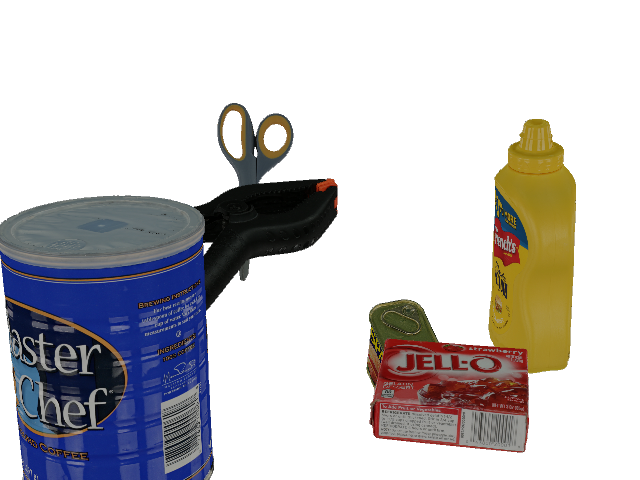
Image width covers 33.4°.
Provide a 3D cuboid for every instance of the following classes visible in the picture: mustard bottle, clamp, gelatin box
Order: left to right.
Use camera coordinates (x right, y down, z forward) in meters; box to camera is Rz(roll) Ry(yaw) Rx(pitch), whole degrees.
[{"bbox_3d":[-0.076,-0.011,0.819,0.165,0.036,0.209,23,34,37],"label":"clamp"},{"bbox_3d":[0.078,0.089,0.631,0.089,0.030,0.073,4,24,9],"label":"gelatin box"},{"bbox_3d":[0.163,-0.001,0.822,0.058,0.192,0.096,-5,26,-5],"label":"mustard bottle"}]

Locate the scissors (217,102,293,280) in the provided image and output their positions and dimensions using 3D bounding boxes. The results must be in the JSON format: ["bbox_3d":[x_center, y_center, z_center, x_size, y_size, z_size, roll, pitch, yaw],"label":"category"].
[{"bbox_3d":[-0.065,-0.061,1.208,0.096,0.202,0.016,-11,-8,-13],"label":"scissors"}]

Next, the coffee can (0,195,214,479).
[{"bbox_3d":[-0.108,0.057,0.553,0.103,0.140,0.103,-1,18,0],"label":"coffee can"}]

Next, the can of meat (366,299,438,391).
[{"bbox_3d":[0.083,0.125,1.068,0.057,0.084,0.102,-10,45,-12],"label":"can of meat"}]
